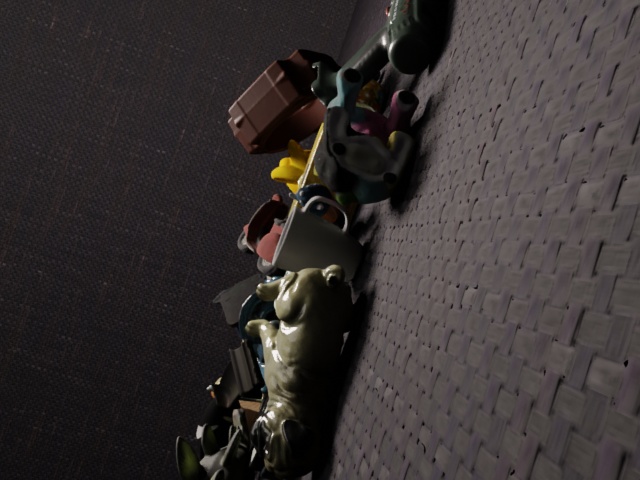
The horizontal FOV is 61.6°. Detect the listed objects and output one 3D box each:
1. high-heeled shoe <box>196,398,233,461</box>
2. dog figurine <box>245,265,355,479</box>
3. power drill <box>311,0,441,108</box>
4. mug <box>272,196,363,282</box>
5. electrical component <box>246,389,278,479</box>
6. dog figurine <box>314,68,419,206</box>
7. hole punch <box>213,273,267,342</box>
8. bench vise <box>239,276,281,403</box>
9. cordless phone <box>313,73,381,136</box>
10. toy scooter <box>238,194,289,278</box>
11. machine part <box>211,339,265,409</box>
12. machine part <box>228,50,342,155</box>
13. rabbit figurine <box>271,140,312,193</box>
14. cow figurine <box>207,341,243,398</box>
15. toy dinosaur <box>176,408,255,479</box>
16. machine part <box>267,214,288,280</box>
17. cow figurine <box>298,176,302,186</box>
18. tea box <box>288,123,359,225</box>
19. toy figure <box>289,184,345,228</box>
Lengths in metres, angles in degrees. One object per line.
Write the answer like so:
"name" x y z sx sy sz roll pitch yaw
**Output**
"high-heeled shoe" -0.160 0.383 0.880 0.145 0.086 0.248 -106 15 -60
"dog figurine" -0.011 0.141 0.588 0.191 0.121 0.172 -101 24 -48
"power drill" 0.085 -0.280 0.764 0.207 0.086 0.232 -29 38 30
"mug" 0.005 0.002 0.700 0.081 0.107 0.109 -101 35 -73
"electrical component" -0.051 0.242 0.706 0.134 0.058 0.114 -83 12 -57
"dog figurine" 0.044 -0.103 0.704 0.219 0.108 0.191 115 169 -68
"hole punch" -0.145 0.148 1.163 0.092 0.142 0.116 61 180 -44
"bench vise" -0.076 0.168 0.856 0.240 0.129 0.223 133 152 -83
"cordless phone" 0.064 -0.277 1.126 0.184 0.089 0.146 -48 -12 15
"toy scooter" -0.088 -0.013 1.027 0.184 0.075 0.135 37 101 49
"machine part" -0.119 0.206 0.783 0.139 0.039 0.084 -52 56 45
"machine part" -0.052 -0.245 0.986 0.201 0.087 0.201 -37 -8 28
"rabbit figurine" -0.005 -0.129 1.043 0.122 0.162 0.173 -59 27 6
"cow figurine" -0.146 0.265 1.084 0.085 0.127 0.195 127 163 -78
"toy dinosaur" -0.149 0.361 0.658 0.472 0.105 0.198 -83 -13 -63
"machine part" -0.073 0.044 1.096 0.079 0.079 0.243 120 148 -57
"cow figurine" 0.021 -0.120 0.932 0.068 0.098 0.167 -75 5 -79
"tea box" 0.020 -0.090 0.861 0.068 0.098 0.169 -97 28 -73
"toy figure" 0.004 -0.036 0.774 0.154 0.064 0.058 64 -149 -56
